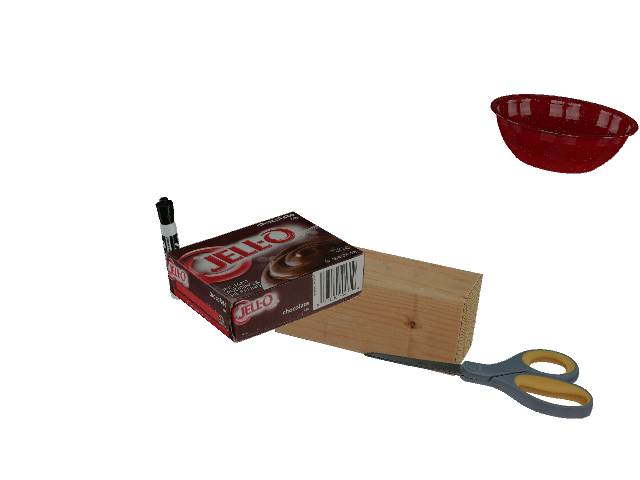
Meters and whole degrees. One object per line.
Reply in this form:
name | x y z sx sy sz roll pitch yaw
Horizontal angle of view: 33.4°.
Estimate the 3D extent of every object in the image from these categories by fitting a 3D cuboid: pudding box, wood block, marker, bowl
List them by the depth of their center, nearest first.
pudding box | -0.039 0.023 0.753 0.113 0.039 0.090 -17 31 -32
wood block | 0.063 0.070 1.175 0.206 0.091 0.090 13 22 17
marker | -0.165 0.008 1.183 0.020 0.121 0.020 -5 26 2
bowl | 0.265 -0.115 1.183 0.162 0.055 0.162 5 23 -2

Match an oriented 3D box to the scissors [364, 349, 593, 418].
scissors | 0.149 0.111 0.965 0.202 0.016 0.096 17 29 16
